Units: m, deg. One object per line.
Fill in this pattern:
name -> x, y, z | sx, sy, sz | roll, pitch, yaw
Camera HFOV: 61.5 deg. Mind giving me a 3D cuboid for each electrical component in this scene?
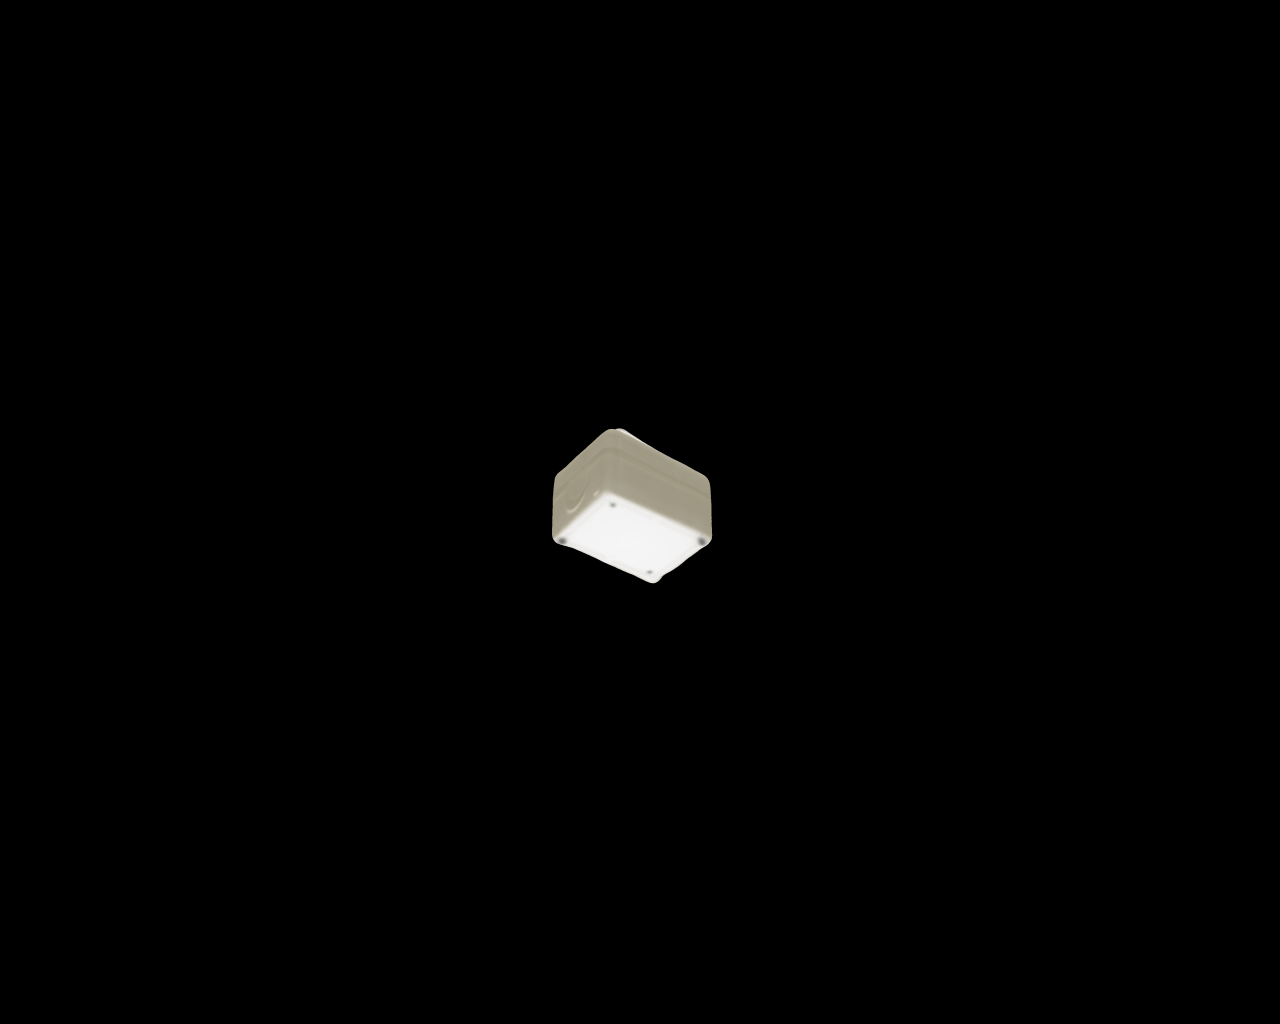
electrical component -> 0.001, -0.003, 0.650 | 0.096, 0.061, 0.061 | 25, -45, -28
